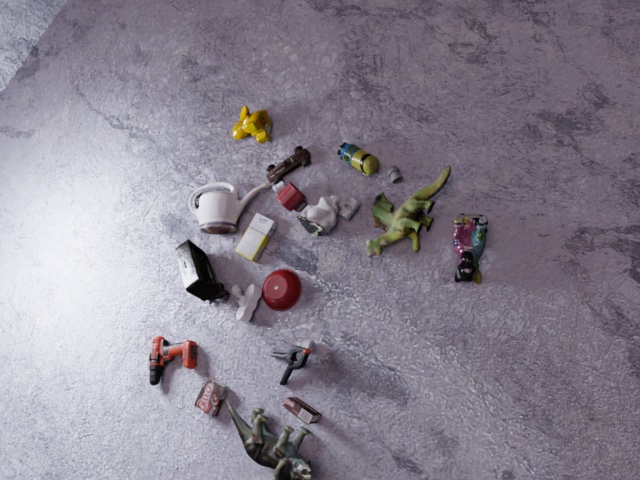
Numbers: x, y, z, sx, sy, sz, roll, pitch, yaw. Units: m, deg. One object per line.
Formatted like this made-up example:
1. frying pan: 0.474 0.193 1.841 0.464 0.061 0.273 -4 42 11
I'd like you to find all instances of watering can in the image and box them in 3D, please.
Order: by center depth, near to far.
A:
1. watering can: -0.368 -0.132 2.070 0.347 0.228 0.102 -4 -18 10

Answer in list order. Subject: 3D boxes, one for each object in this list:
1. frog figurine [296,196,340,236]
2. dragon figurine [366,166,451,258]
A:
1. frog figurine: 0.006 -0.097 1.935 0.138 0.120 0.162 17 54 36
2. dragon figurine: 0.288 -0.108 1.838 0.244 0.413 0.120 21 -11 32
